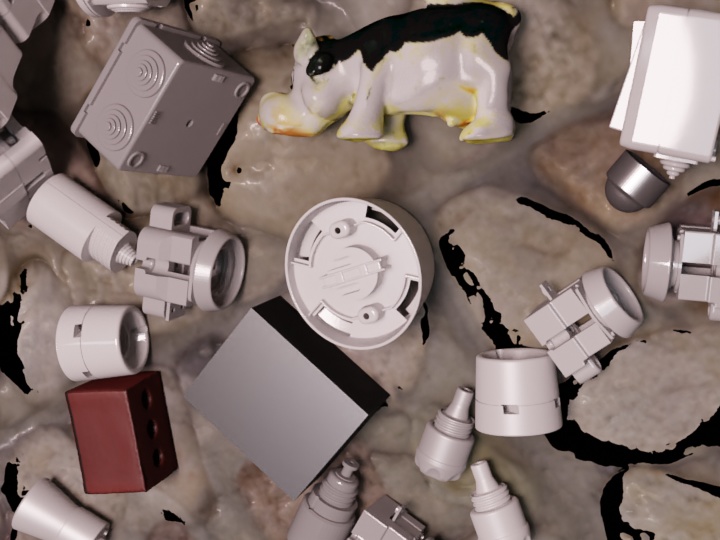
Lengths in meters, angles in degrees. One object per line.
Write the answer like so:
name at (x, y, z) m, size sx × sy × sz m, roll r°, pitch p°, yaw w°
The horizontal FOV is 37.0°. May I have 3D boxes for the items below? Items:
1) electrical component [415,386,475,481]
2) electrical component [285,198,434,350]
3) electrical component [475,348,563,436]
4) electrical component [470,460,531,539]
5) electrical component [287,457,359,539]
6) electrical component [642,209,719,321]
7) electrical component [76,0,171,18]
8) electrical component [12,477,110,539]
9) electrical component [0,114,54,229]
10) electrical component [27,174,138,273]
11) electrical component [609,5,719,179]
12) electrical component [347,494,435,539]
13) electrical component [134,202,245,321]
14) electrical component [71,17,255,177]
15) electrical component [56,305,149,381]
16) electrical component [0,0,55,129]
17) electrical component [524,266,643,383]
electrical component at (0.060, 0.107, 0.714) m, size 0.035 × 0.035 × 0.061 m, roll 21°, pitch 102°, yaw 14°
electrical component at (0.000, 0.000, 0.699) m, size 0.099 × 0.064 × 0.099 m, roll 3°, pitch 100°, yaw 18°
electrical component at (0.100, 0.077, 0.686) m, size 0.055 × 0.055 × 0.047 m, roll -2°, pitch 95°, yaw 18°
electrical component at (0.089, 0.157, 0.713) m, size 0.035 × 0.035 × 0.061 m, roll -20°, pitch 90°, yaw 20°
electrical component at (-0.021, 0.166, 0.747) m, size 0.040 × 0.040 × 0.078 m, roll 28°, pitch 107°, yaw 12°
electrical component at (0.200, -0.003, 0.644) m, size 0.055 × 0.048 × 0.066 m, roll 5°, pitch 101°, yaw 10°
electrical component at (-0.158, -0.208, 0.709) m, size 0.051 × 0.080 × 0.080 m, roll 2°, pitch 100°, yaw 13°
electrical component at (-0.225, 0.193, 0.819) m, size 0.065 × 0.044 × 0.044 m, roll 29°, pitch 107°, yaw 7°
electrical component at (-0.253, -0.070, 0.748) m, size 0.050 × 0.089 × 0.056 m, roll 44°, pitch 72°, yaw 7°
electrical component at (-0.192, -0.029, 0.768) m, size 0.081 × 0.043 × 0.043 m, roll 34°, pitch 108°, yaw 9°
electrical component at (0.182, -0.102, 0.624) m, size 0.061 × 0.062 × 0.096 m, roll 13°, pitch 103°, yaw 16°
electrical component at (0.023, 0.192, 0.735) m, size 0.055 × 0.048 × 0.066 m, roll 34°, pitch 108°, yaw 18°
electrical component at (-0.116, -0.003, 0.741) m, size 0.057 × 0.058 × 0.078 m, roll 11°, pitch 102°, yaw 19°
electrical component at (-0.126, -0.109, 0.705) m, size 0.048 × 0.100 × 0.099 m, roll 42°, pitch 109°, yaw 21°
electrical component at (-0.184, 0.051, 0.774) m, size 0.047 × 0.055 × 0.055 m, roll -5°, pitch 98°, yaw 15°
electrical component at (-0.277, -0.156, 0.713) m, size 0.105 × 0.060 × 0.186 m, roll -5°, pitch 54°, yaw 19°
electrical component at (0.141, 0.030, 0.669) m, size 0.055 × 0.048 × 0.066 m, roll -38°, pitch 86°, yaw 28°
